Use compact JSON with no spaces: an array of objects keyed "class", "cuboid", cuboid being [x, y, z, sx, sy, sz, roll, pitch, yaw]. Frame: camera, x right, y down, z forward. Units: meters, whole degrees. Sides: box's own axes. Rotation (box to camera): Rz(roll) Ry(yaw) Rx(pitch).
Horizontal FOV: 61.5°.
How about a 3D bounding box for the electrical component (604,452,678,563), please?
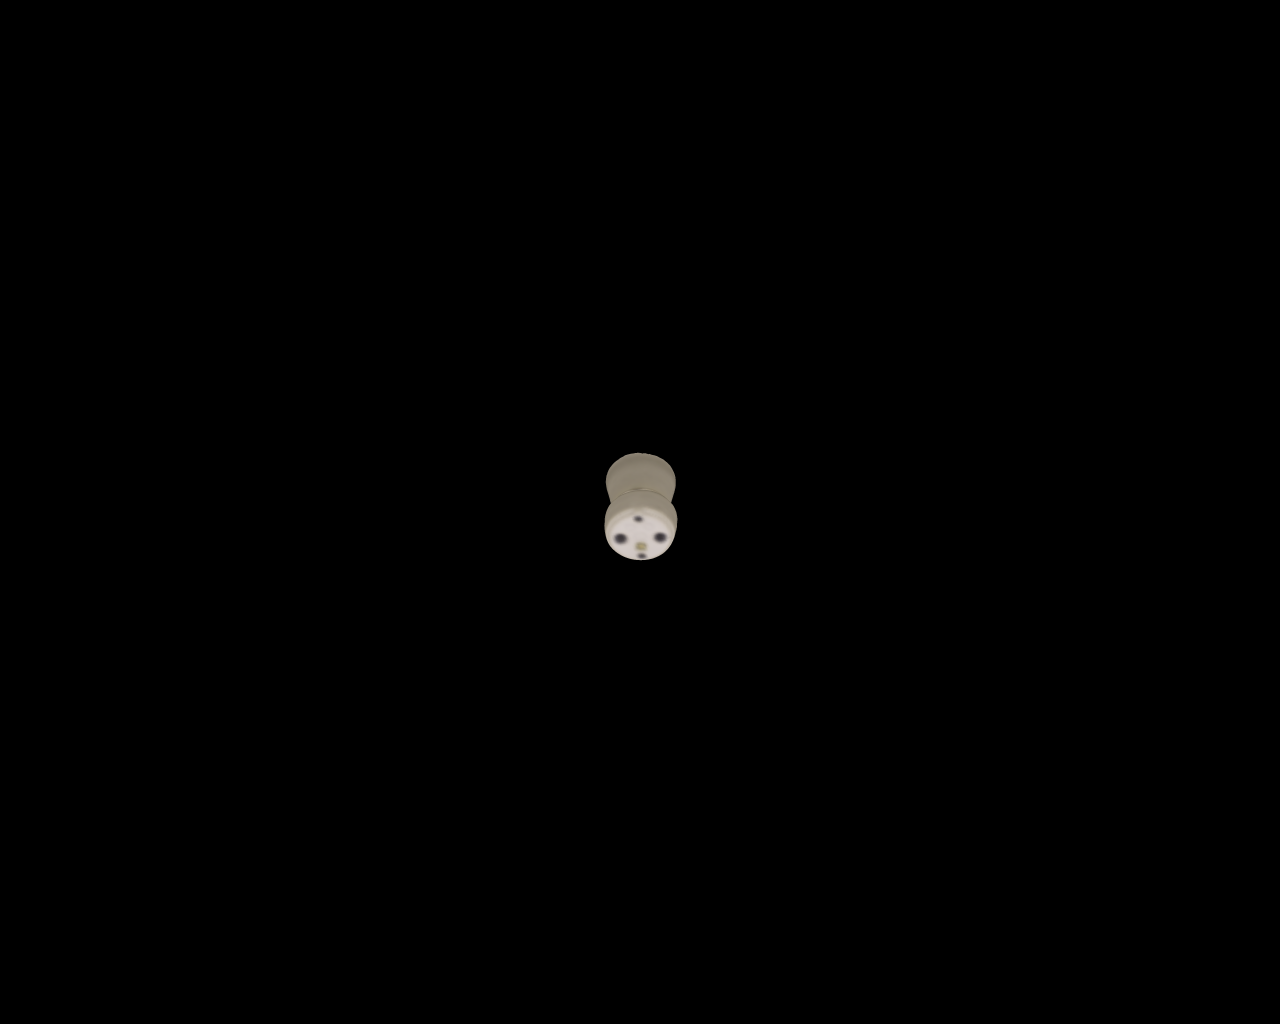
[{"class":"electrical component","cuboid":[0.001,-0.003,0.650,0.045,0.044,0.055,0,40,0]}]
